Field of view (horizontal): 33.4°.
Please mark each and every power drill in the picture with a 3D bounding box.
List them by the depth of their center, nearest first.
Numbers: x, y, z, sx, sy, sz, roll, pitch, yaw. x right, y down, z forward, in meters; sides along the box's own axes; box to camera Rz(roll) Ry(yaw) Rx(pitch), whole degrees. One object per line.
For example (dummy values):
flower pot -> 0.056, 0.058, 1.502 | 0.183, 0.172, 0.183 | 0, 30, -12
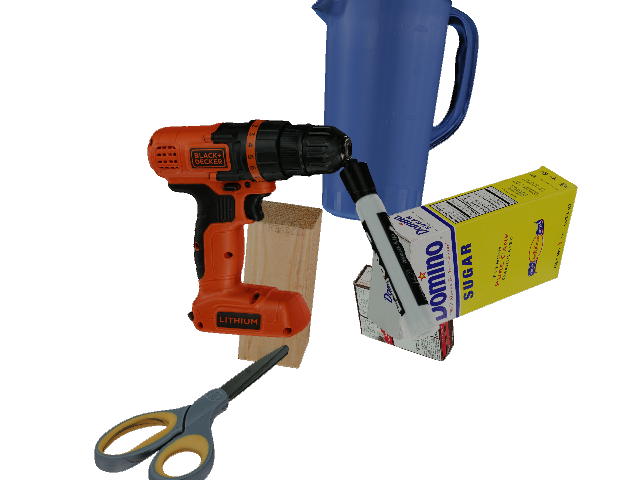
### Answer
power drill -> -0.054, -0.012, 0.924 | 0.185, 0.188, 0.057 | 2, 17, 23

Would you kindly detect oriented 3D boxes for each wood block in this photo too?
wood block -> -0.057, 0.059, 1.477 | 0.090, 0.206, 0.090 | 8, 21, 5

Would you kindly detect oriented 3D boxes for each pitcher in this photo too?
pitcher -> 0.074, -0.146, 1.148 | 0.149, 0.243, 0.144 | 9, 10, 25

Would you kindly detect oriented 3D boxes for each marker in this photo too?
marker -> 0.040, 0.003, 0.651 | 0.020, 0.121, 0.020 | -20, -19, -7

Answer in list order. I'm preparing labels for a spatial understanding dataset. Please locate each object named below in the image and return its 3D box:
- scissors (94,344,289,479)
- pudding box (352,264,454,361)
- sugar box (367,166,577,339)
scissors -> -0.076, 0.136, 0.821 | 0.201, 0.016, 0.096 | -21, 35, -34
pudding box -> 0.097, 0.084, 1.239 | 0.114, 0.090, 0.039 | 15, 46, 26
sugar box -> 0.120, 0.008, 0.840 | 0.175, 0.093, 0.048 | -20, 39, -32
